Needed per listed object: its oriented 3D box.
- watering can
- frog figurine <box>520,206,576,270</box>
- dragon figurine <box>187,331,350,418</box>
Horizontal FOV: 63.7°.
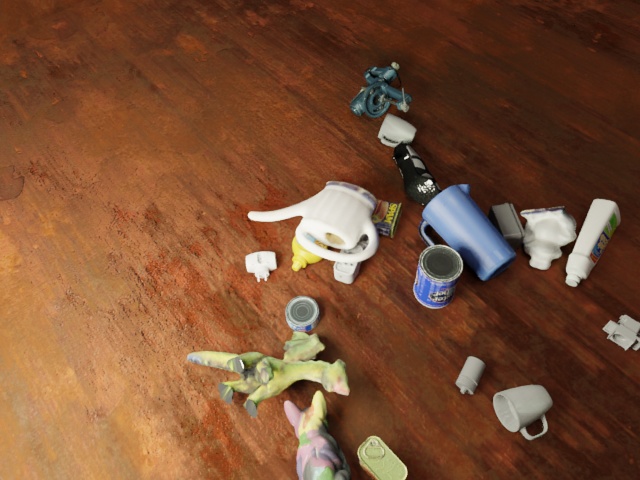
[{"bbox_3d":[0.004,-0.068,1.352,0.349,0.229,0.101,23,-31,16],"label":"watering can"},{"bbox_3d":[0.599,-0.004,1.351,0.137,0.160,0.123,-5,-2,22],"label":"frog figurine"},{"bbox_3d":[-0.104,0.274,1.175,0.245,0.121,0.412,-17,21,-42],"label":"dragon figurine"}]
